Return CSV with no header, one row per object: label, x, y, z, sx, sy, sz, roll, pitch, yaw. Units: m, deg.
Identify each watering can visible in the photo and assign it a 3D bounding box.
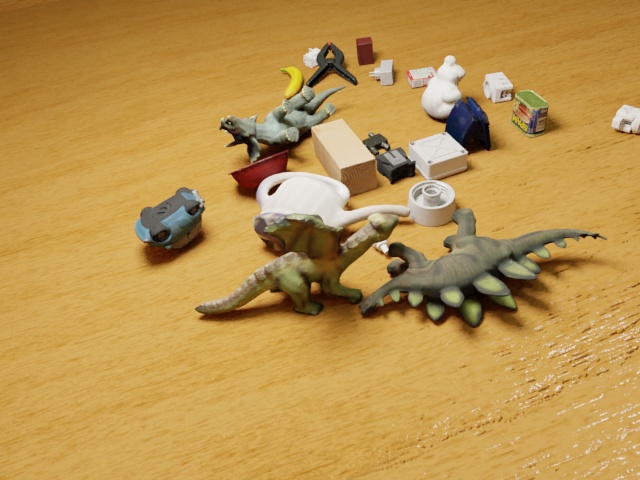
watering can,0.003,-0.056,1.121,0.349,0.101,0.229,18,49,20

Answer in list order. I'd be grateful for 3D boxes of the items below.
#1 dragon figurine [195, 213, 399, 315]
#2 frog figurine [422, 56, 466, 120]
dragon figurine,-0.046,0.032,0.940,0.411,0.237,0.125,-13,47,-8
frog figurine,0.340,-0.414,1.407,0.123,0.155,0.141,-11,42,0
